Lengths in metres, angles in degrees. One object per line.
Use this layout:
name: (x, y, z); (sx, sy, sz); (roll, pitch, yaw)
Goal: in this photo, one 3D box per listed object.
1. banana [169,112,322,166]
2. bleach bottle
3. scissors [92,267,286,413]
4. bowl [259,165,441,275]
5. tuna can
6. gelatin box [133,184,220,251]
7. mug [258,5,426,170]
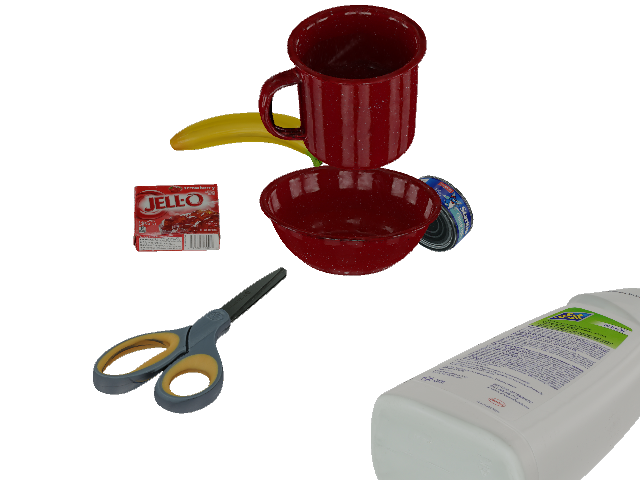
banana: (-0.086, -0.131, 1.318); (0.198, 0.037, 0.069); (6, 40, 15)
bleach bottle: (0.145, 0.081, 0.609); (0.250, 0.068, 0.103); (-21, 29, -41)
scissors: (-0.068, 0.070, 0.768); (0.201, 0.016, 0.096); (-23, 38, -39)
bowl: (0.026, -0.013, 0.954); (0.162, 0.055, 0.162); (1, 26, 0)
tuna can: (0.130, -0.030, 1.225); (0.086, 0.086, 0.033); (0, 34, 50)
gelatin box: (-0.151, -0.025, 1.121); (0.089, 0.073, 0.030); (-1, -43, -7)
mug: (0.014, -0.099, 0.733); (0.117, 0.081, 0.093); (-17, 46, -14)
